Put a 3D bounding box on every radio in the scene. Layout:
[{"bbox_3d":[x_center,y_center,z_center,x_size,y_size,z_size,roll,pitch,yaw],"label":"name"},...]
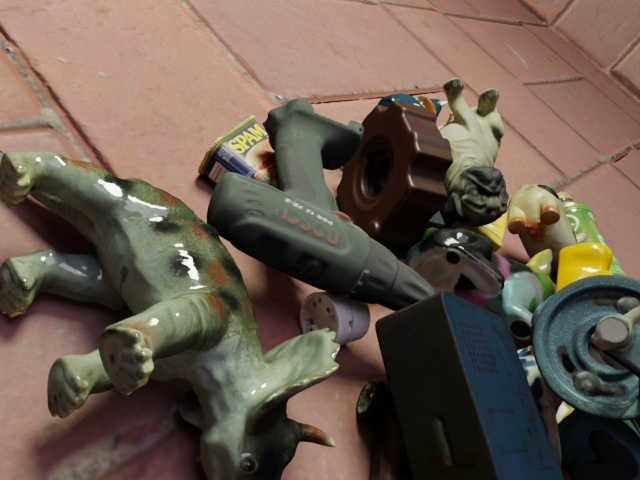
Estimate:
[{"bbox_3d":[0.132,0.166,0.439,0.131,0.073,0.229,20,49,-46],"label":"radio"}]

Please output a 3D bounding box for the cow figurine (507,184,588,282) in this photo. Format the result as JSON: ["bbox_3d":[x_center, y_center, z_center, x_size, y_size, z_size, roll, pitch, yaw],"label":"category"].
[{"bbox_3d":[0.345,-0.003,0.805,0.194,0.085,0.127,50,36,-27],"label":"cow figurine"}]

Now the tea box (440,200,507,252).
[{"bbox_3d":[0.173,-0.043,0.757,0.170,0.068,0.098,35,38,0],"label":"tea box"}]

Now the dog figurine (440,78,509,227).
[{"bbox_3d":[0.211,-0.097,0.724,0.172,0.121,0.190,0,63,-35],"label":"dog figurine"}]

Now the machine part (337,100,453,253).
[{"bbox_3d":[0.081,-0.076,0.642,0.056,0.179,0.179,11,44,-26],"label":"machine part"}]

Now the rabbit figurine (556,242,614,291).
[{"bbox_3d":[0.355,0.081,0.592,0.162,0.173,0.121,-57,136,-48],"label":"rabbit figurine"}]

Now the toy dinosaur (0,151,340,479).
[{"bbox_3d":[-0.128,0.029,0.424,0.192,0.131,0.405,2,43,-52],"label":"toy dinosaur"}]

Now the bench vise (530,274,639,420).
[{"bbox_3d":[0.262,0.104,0.422,0.224,0.129,0.240,44,8,36],"label":"bench vise"}]

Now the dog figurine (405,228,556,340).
[{"bbox_3d":[0.215,0.048,0.663,0.191,0.108,0.219,50,35,10],"label":"dog figurine"}]

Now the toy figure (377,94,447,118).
[{"bbox_3d":[0.163,-0.228,0.948,0.154,0.057,0.064,-10,43,-41],"label":"toy figure"}]

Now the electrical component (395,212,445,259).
[{"bbox_3d":[0.118,-0.040,0.671,0.048,0.119,0.075,11,42,-29],"label":"electrical component"}]

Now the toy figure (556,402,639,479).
[{"bbox_3d":[0.283,0.207,0.541,0.089,0.082,0.180,60,17,13],"label":"toy figure"}]

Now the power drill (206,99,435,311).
[{"bbox_3d":[0.008,-0.036,0.542,0.232,0.086,0.207,19,51,-20],"label":"power drill"}]

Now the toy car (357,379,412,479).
[{"bbox_3d":[0.069,0.202,0.439,0.089,0.053,0.202,31,37,-11],"label":"toy car"}]

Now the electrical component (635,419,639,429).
[{"bbox_3d":[0.384,0.177,0.644,0.058,0.115,0.134,50,18,-57],"label":"electrical component"}]
